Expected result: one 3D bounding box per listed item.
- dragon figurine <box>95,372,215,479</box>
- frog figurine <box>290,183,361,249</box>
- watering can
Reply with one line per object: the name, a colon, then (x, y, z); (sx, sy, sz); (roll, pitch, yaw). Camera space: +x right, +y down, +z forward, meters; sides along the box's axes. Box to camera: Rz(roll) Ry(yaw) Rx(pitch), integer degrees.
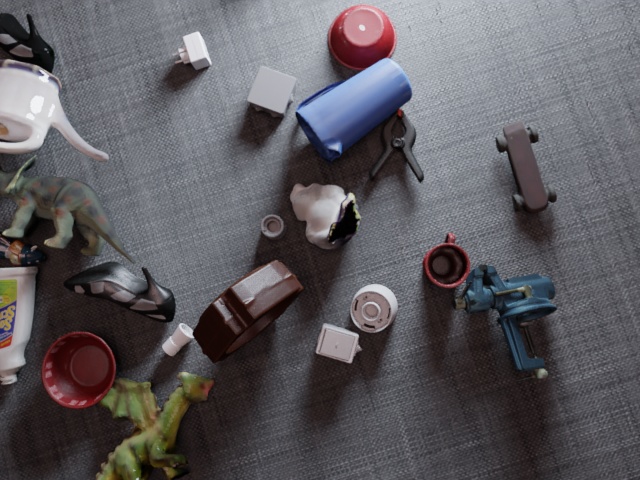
dragon figurine: (-0.405, 0.420, 1.097); (0.411, 0.120, 0.246); (-27, 67, -2)
frog figurine: (0.003, -0.057, 1.128); (0.160, 0.122, 0.137); (20, 96, 40)
watering can: (-0.634, -0.280, 1.144); (0.347, 0.102, 0.229); (9, 62, -14)
